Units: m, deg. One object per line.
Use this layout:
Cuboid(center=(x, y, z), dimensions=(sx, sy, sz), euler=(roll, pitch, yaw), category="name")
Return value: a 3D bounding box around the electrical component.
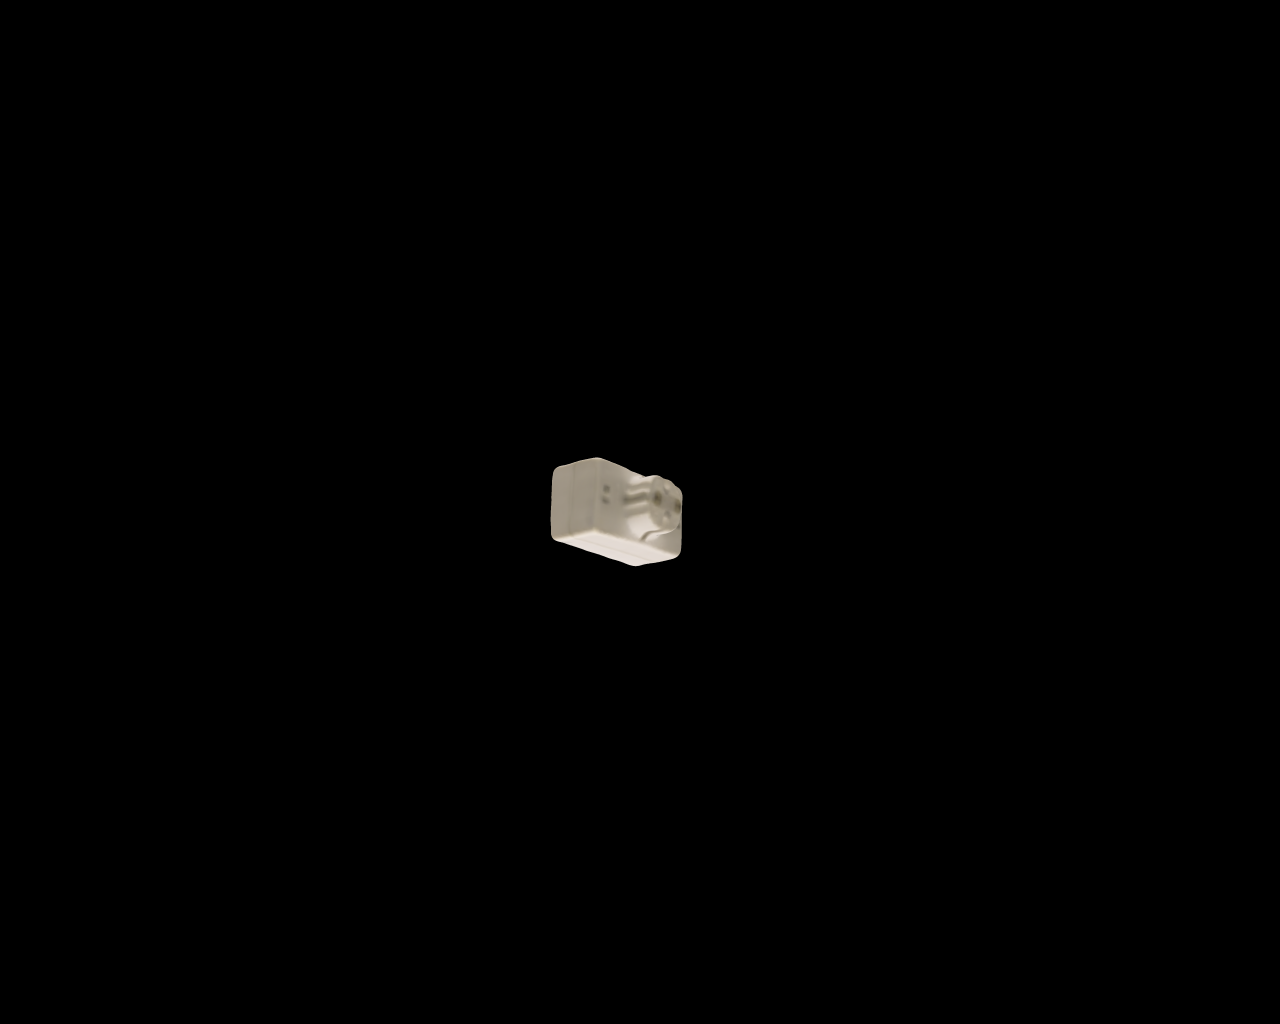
Cuboid(center=(0.001, -0.003, 0.650), dimensions=(0.075, 0.047, 0.083), euler=(-14, -22, 38), category="electrical component")
